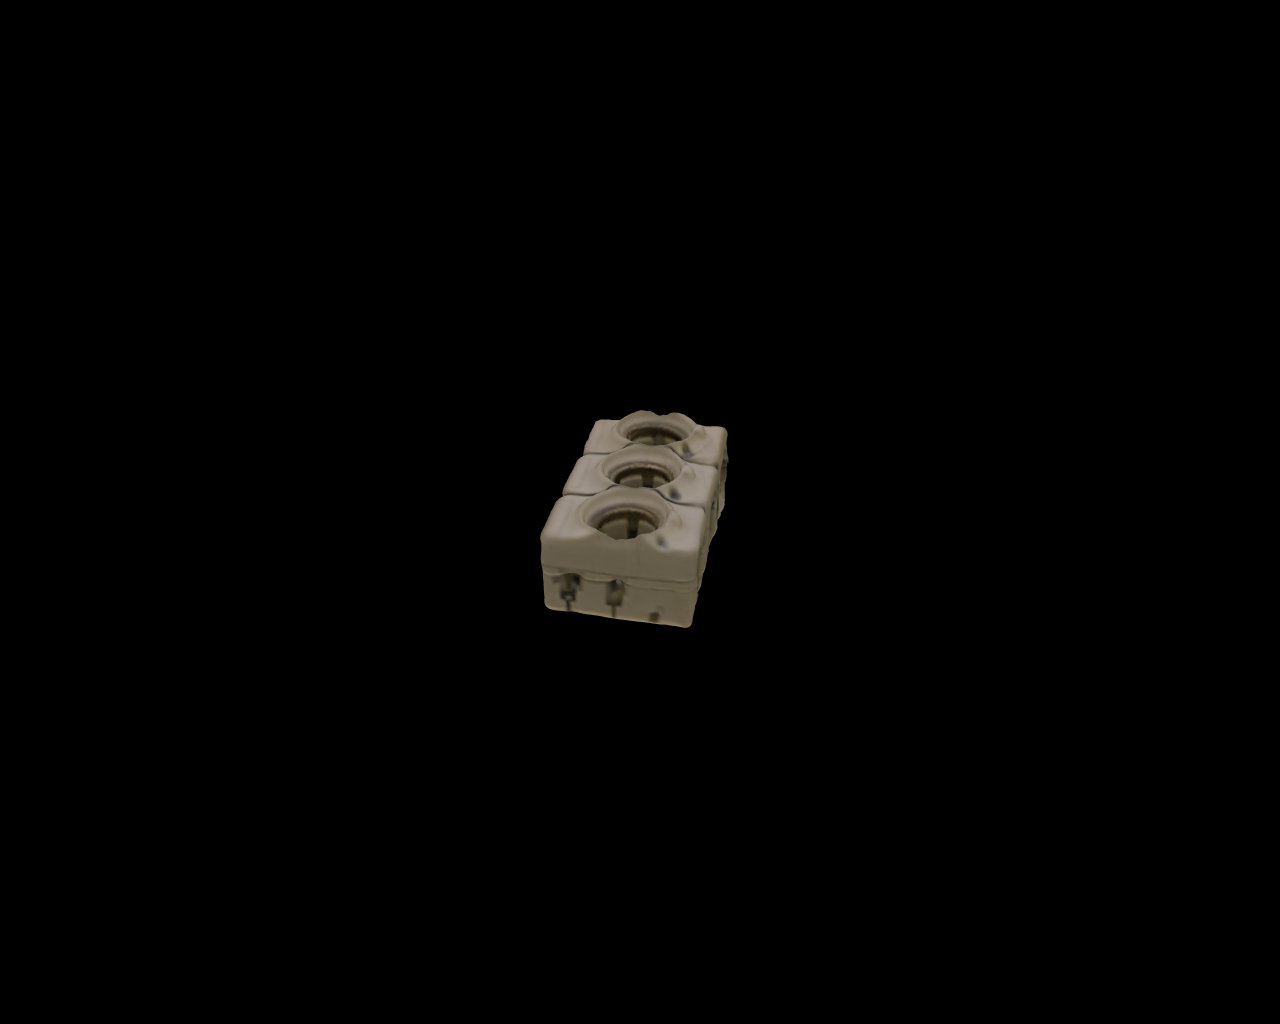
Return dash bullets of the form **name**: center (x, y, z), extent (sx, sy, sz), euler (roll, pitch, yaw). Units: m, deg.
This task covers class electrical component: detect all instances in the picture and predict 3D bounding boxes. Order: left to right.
- **electrical component**: center (0.001, -0.003, 0.650), extent (0.089, 0.061, 0.150), euler (6, 33, 9)
